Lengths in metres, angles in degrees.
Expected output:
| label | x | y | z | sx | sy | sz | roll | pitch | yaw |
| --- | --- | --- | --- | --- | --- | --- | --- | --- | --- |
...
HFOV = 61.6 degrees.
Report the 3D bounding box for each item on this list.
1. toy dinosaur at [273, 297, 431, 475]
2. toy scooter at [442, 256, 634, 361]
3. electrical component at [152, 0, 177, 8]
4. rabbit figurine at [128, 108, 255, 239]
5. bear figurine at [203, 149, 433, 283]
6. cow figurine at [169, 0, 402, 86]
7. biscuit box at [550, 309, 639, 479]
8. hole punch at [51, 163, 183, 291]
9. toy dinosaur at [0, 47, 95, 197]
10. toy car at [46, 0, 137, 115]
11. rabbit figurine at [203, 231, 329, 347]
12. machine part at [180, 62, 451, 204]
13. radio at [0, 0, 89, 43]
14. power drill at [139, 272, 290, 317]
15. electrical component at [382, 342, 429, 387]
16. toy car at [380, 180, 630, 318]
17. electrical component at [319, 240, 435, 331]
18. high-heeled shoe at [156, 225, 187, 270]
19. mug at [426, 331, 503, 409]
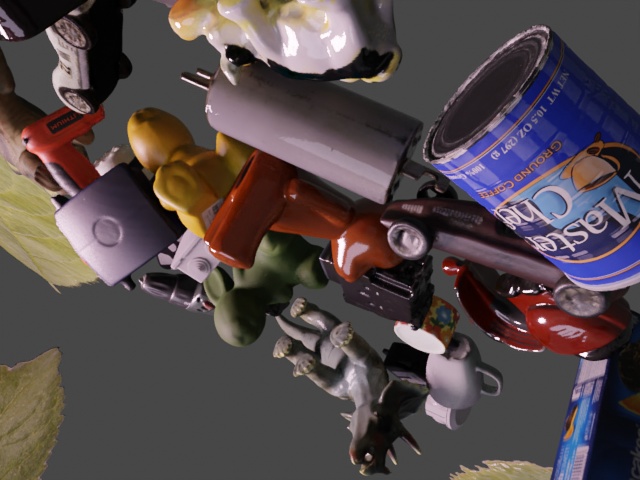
| label | x | y | z | sx | sy | sz | roll | pitch | yaw |
| --- | --- | --- | --- | --- | --- | --- | --- | --- | --- |
| toy dinosaur | 0.038 | 0.196 | 0.853 | 0.192 | 0.131 | 0.405 | 43 | 178 | -19 |
| toy scooter | 0.196 | 0.057 | 0.528 | 0.135 | 0.075 | 0.184 | 41 | 157 | -18 |
| electrical component | -0.125 | -0.214 | 0.424 | 0.094 | 0.021 | 0.063 | 22 | 154 | 14 |
| rabbit figurine | -0.144 | -0.085 | 0.615 | 0.173 | 0.122 | 0.162 | 38 | 167 | 17 |
| bear figurine | 0.001 | -0.005 | 0.531 | 0.196 | 0.132 | 0.120 | 30 | 178 | -19 |
| cow figurine | -0.026 | -0.151 | 0.386 | 0.168 | 0.068 | 0.098 | 9 | 153 | 34 |
| biscuit box | 0.269 | 0.163 | 0.490 | 0.063 | 0.202 | 0.059 | 26 | 153 | 7 |
| hole punch | -0.229 | -0.018 | 0.617 | 0.142 | 0.116 | 0.092 | 54 | 168 | -13 |
| toy dinosaur | -0.404 | -0.131 | 0.792 | 0.199 | 0.105 | 0.470 | 4 | 136 | 55 |
| toy car | -0.220 | -0.188 | 0.512 | 0.056 | 0.073 | 0.201 | 33 | 155 | -9 |
| rabbit figurine | -0.094 | 0.059 | 0.721 | 0.159 | 0.170 | 0.121 | -2 | 139 | 48 |
| machine part | -0.005 | -0.097 | 0.451 | 0.243 | 0.079 | 0.079 | 24 | 154 | 9 |
| radio | -0.222 | -0.208 | 0.375 | 0.230 | 0.131 | 0.073 | 21 | 151 | 39 |
| power drill | -0.165 | 0.091 | 0.907 | 0.232 | 0.086 | 0.207 | 22 | 152 | -34 |
| electrical component | 0.143 | 0.204 | 0.884 | 0.074 | 0.048 | 0.119 | 43 | 150 | -25 |
| toy car | 0.150 | -0.003 | 0.446 | 0.202 | 0.089 | 0.053 | 21 | 133 | 22 |
| electrical component | 0.067 | 0.044 | 0.648 | 0.134 | 0.058 | 0.114 | 21 | 154 | 25 |
| high-heeled shoe | -0.209 | -0.015 | 0.864 | 0.145 | 0.086 | 0.248 | -12 | 162 | 12 |
| mug | 0.197 | 0.180 | 0.746 | 0.110 | 0.081 | 0.107 | 17 | 145 | 31 |
